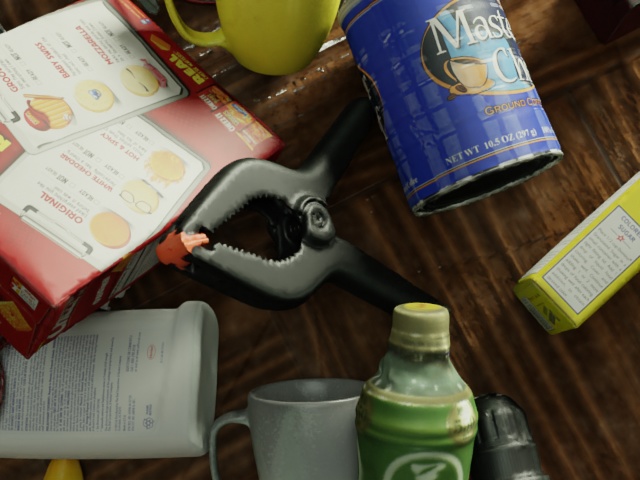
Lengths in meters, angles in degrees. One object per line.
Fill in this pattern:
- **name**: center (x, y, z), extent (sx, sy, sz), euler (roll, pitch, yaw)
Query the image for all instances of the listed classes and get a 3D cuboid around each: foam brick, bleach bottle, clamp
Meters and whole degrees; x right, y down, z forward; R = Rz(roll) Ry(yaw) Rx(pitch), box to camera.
- **foam brick**: center (0.205, -0.172, 0.704), extent (0.051, 0.078, 0.053), euler (-29, 84, -3)
- **bleach bottle**: center (-0.196, 0.091, 0.698), extent (0.251, 0.068, 0.102), euler (0, 73, 7)
- **clamp**: center (-0.004, 0.001, 0.658), extent (0.209, 0.036, 0.164), euler (-19, 84, -45)

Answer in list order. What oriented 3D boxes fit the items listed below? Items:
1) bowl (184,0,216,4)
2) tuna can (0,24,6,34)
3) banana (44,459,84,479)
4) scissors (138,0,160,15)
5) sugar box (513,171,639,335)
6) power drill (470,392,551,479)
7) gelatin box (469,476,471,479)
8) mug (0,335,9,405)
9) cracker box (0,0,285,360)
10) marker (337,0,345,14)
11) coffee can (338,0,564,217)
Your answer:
- **bowl**: center (-0.075, -0.250, 0.740), extent (0.162, 0.055, 0.162), euler (0, 82, 3)
- **tuna can**: center (-0.249, -0.117, 0.742), extent (0.086, 0.034, 0.086), euler (0, 82, 3)
- **banana**: center (-0.142, 0.237, 0.691), extent (0.069, 0.037, 0.198), euler (-30, 84, -31)
- **scissors**: center (-0.174, -0.214, 0.733), extent (0.096, 0.016, 0.202), euler (-23, 64, 9)
- **sugar box**: center (0.204, -0.015, 0.675), extent (0.176, 0.093, 0.048), euler (-40, 83, -2)
- **power drill**: center (0.184, 0.173, 0.644), extent (0.187, 0.057, 0.184), euler (-6, 73, -13)
- **gelatin box**: center (0.114, 0.185, 0.685), extent (0.089, 0.030, 0.073), euler (16, 83, 5)
- **mug**: center (-0.238, 0.077, 0.633), extent (0.117, 0.081, 0.093), euler (-29, 70, -1)
- **cracker box**: center (-0.151, -0.051, 0.654), extent (0.164, 0.072, 0.213), euler (43, 46, 7)
- **marker**: center (0.033, -0.207, 0.746), extent (0.020, 0.020, 0.121), euler (32, 85, 6)
- **coffee can**: center (0.083, -0.099, 0.688), extent (0.103, 0.103, 0.140), euler (-20, 82, 0)
